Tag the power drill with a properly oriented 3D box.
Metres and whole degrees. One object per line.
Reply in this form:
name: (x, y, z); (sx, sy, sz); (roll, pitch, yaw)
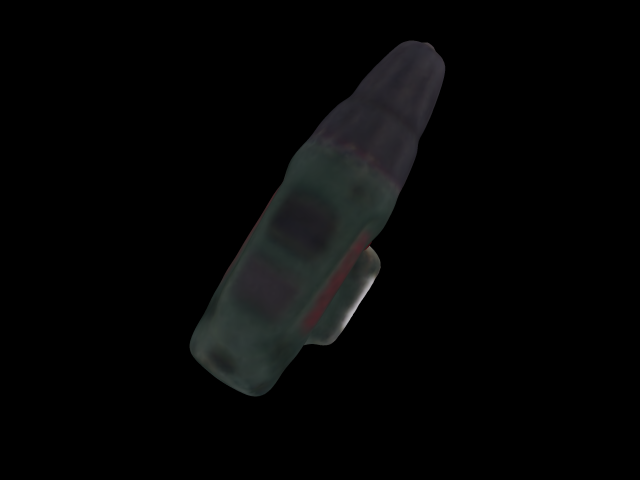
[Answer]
power drill: (0.004, 0.001, 0.400); (0.075, 0.208, 0.230); (30, 75, 10)
